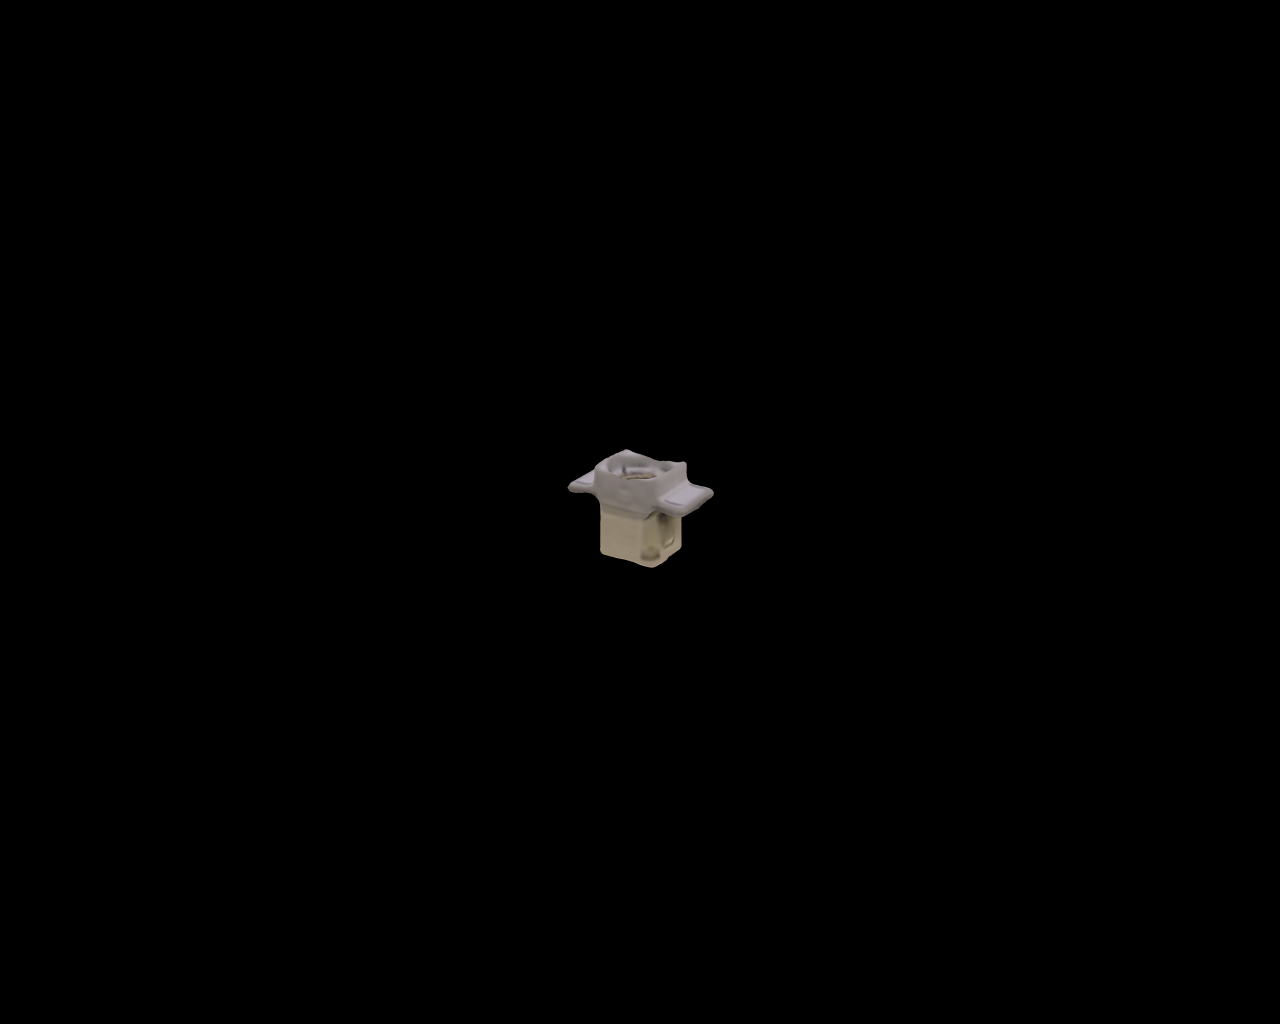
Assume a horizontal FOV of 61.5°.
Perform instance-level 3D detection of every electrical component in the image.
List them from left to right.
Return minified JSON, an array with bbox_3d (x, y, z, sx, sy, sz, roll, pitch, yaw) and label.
[{"bbox_3d":[0.001,-0.003,0.650,0.081,0.063,0.042,14,27,29],"label":"electrical component"}]
